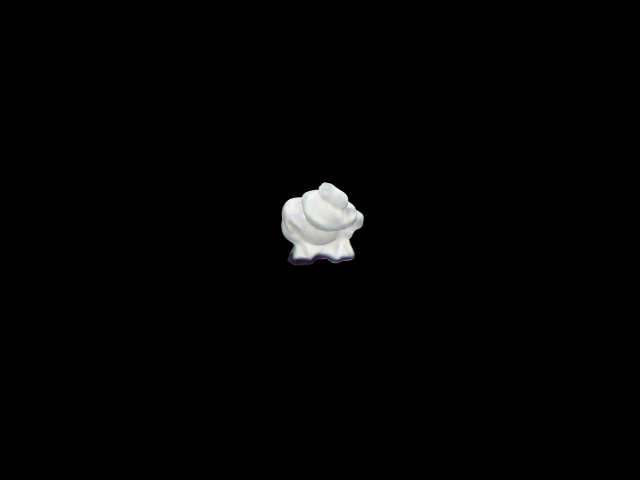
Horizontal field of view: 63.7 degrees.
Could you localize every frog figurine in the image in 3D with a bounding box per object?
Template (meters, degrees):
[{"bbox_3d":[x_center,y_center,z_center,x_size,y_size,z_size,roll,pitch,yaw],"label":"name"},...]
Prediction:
[{"bbox_3d":[0.003,-0.043,0.850,0.137,0.155,0.125,12,44,12],"label":"frog figurine"}]
